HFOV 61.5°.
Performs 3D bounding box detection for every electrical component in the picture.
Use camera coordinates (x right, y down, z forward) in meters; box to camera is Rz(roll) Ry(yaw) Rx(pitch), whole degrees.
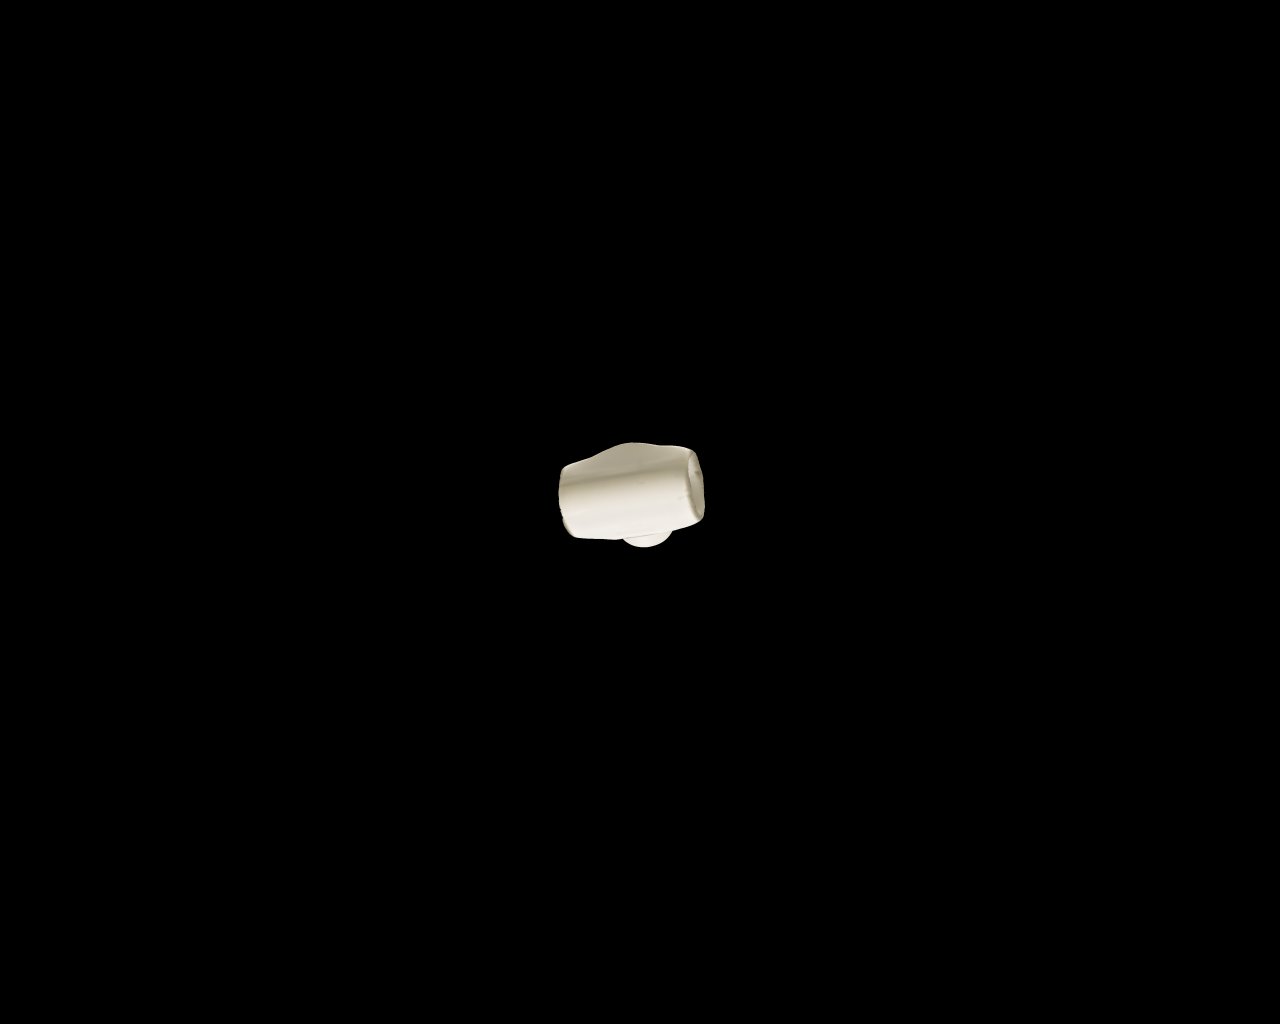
[{"bbox_3d":[0.001,-0.003,0.650,0.077,0.043,0.079,-8,-32,14],"label":"electrical component"}]
